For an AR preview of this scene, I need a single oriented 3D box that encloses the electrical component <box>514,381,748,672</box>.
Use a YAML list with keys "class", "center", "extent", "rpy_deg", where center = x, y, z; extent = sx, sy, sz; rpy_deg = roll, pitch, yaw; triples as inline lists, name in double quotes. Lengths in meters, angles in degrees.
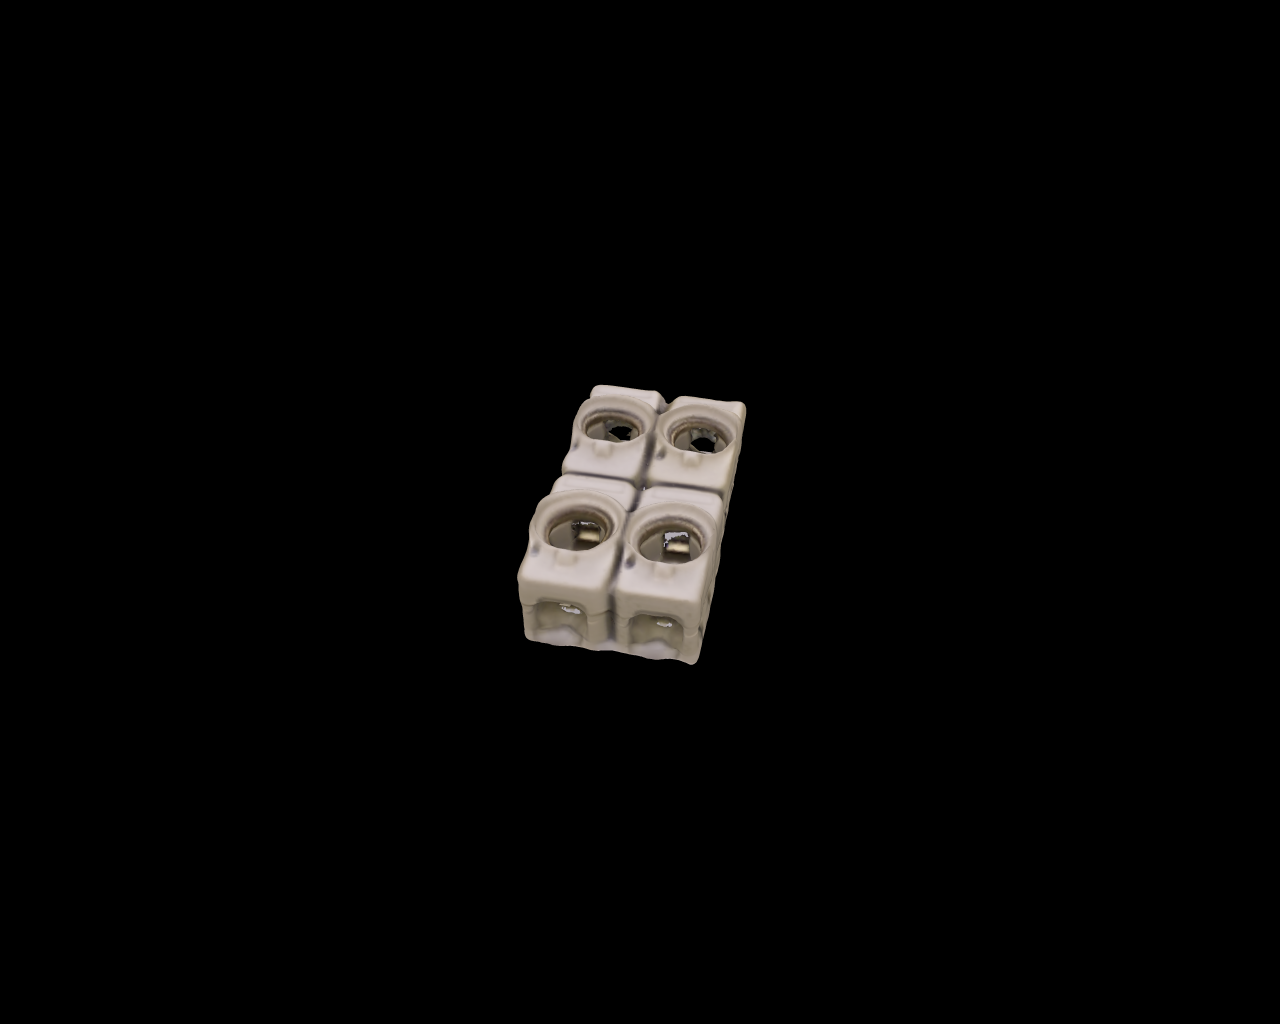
- class: "electrical component"
  center: [0.001, -0.003, 0.650]
  extent: [0.105, 0.060, 0.186]
  rpy_deg: [8, 44, 8]
